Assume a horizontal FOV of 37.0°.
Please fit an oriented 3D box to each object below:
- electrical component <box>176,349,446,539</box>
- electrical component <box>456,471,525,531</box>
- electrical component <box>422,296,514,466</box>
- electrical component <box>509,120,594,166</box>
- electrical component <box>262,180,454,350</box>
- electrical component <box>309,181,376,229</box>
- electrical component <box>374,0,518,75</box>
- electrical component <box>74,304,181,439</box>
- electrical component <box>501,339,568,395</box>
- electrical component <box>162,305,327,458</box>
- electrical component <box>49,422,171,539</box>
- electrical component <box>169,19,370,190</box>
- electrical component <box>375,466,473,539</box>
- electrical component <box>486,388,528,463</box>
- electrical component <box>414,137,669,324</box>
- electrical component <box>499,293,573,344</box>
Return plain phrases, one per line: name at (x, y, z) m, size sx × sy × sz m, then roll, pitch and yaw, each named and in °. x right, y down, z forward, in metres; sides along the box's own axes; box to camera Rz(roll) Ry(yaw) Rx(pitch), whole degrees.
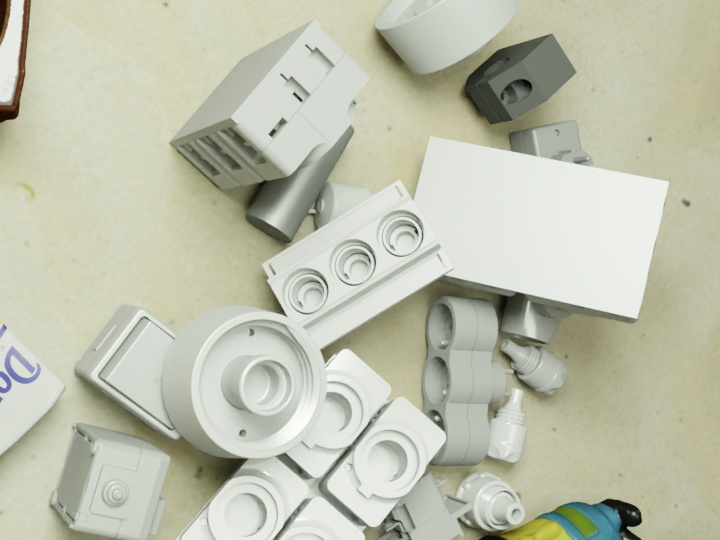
electrical component at (-0.035, 0.163, 0.805) m, size 0.105 × 0.060 × 0.186 m, roll 41°, pitch 73°, yaw 0°
electrical component at (0.112, 0.196, 0.893) m, size 0.048 × 0.062 × 0.048 m, roll -1°, pitch 92°, yaw -26°
electrical component at (0.095, 0.092, 0.887) m, size 0.074 × 0.052 × 0.138 m, roll 5°, pitch 89°, yaw -26°
electrical component at (0.172, -0.082, 0.908) m, size 0.047 × 0.076 × 0.083 m, roll -15°, pitch 97°, yaw -24°
electrical component at (0.000, 0.000, 0.808) m, size 0.121 × 0.063 × 0.078 m, roll -31°, pitch 75°, yaw 4°
electrical component at (0.000, -0.046, 0.846) m, size 0.078 × 0.040 × 0.040 m, roll 7°, pitch 88°, yaw -25°
electrical component at (0.073, -0.198, 0.843) m, size 0.108 × 0.108 × 0.060 m, roll -45°, pitch 115°, yaw -18°
electrical component at (-0.144, 0.076, 0.768) m, size 0.096 × 0.061 × 0.061 m, roll 41°, pitch 74°, yaw -21°
electrical component at (0.147, 0.079, 0.922) m, size 0.061 × 0.035 × 0.035 m, roll 35°, pitch 77°, yaw -20°
electrical component at (-0.074, 0.077, 0.735) m, size 0.108 × 0.060 × 0.108 m, roll 1°, pitch 87°, yaw -28°
electrical component at (-0.168, 0.147, 0.739) m, size 0.061 × 0.096 × 0.061 m, roll 18°, pitch 83°, yaw -25°
electrical component at (-0.064, -0.108, 0.753) m, size 0.062 × 0.150 × 0.089 m, roll 43°, pitch 74°, yaw -19°
electrical component at (0.044, 0.196, 0.872) m, size 0.081 × 0.042 × 0.063 m, roll -28°, pitch 99°, yaw -22°
electrical component at (0.126, 0.131, 0.914) m, size 0.035 × 0.035 × 0.061 m, roll 20°, pitch 80°, yaw -25°
electrical component at (0.137, -0.030, 0.849) m, size 0.186 × 0.060 × 0.105 m, roll 13°, pitch 84°, yaw 16°
electrical component at (0.157, 0.021, 0.900) m, size 0.043 × 0.079 × 0.077 m, roll 18°, pitch 84°, yaw -25°
